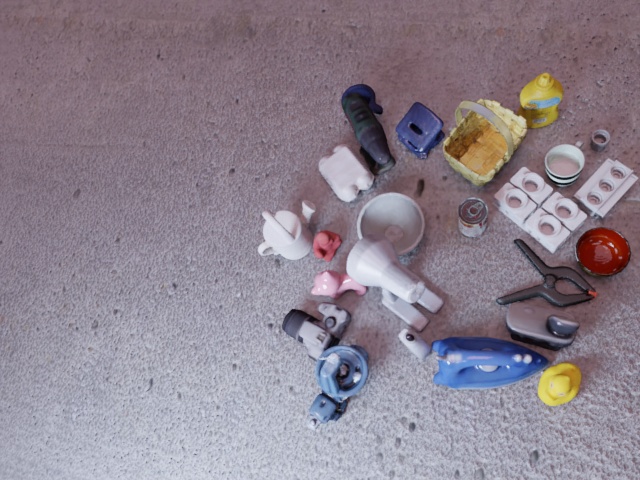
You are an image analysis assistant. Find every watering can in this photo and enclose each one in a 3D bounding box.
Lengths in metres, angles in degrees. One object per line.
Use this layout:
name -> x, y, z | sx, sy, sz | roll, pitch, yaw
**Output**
watering can -> -0.085, -0.030, 1.421 | 0.100, 0.194, 0.173 | 26, 81, 21

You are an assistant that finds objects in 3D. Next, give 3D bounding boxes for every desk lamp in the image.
desk lamp -> 0.174, 0.094, 1.306 | 0.202, 0.214, 0.118 | 38, 85, 22

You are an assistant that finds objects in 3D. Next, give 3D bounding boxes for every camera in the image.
camera -> -0.016, 0.206, 1.381 | 0.136, 0.101, 0.143 | 26, 81, 20

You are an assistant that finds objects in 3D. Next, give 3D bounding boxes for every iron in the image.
iron -> 0.371, 0.260, 1.242 | 0.257, 0.142, 0.118 | -4, 72, 13

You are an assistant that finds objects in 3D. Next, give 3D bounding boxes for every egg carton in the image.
egg carton -> 0.066, -0.175, 1.495 | 0.107, 0.069, 0.150 | -38, 68, 1

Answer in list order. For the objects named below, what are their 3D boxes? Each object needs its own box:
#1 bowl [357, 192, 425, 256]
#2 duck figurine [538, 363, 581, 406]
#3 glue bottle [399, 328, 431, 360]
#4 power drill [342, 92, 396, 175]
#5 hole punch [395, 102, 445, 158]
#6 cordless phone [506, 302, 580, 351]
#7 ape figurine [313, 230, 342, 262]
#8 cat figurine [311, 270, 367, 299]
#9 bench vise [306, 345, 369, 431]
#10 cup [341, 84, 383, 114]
bowl -> 0.178, -0.029, 1.418 | 0.167, 0.075, 0.167 | -4, 72, 13
duck figurine -> 0.515, 0.306, 1.222 | 0.104, 0.086, 0.077 | -45, 68, -2
glue bottle -> 0.206, 0.226, 1.279 | 0.078, 0.173, 0.037 | 39, 86, 22
power drill -> 0.130, -0.248, 1.426 | 0.075, 0.209, 0.229 | -28, 68, 5
hole punch -> 0.256, -0.281, 1.468 | 0.101, 0.091, 0.108 | -44, 68, -2
cordless phone -> 0.475, 0.172, 1.220 | 0.147, 0.185, 0.094 | 9, 76, 17
ape figurine -> 0.013, 0.005, 1.440 | 0.077, 0.092, 0.076 | -23, 69, 7
cat figurine -> 0.043, 0.100, 1.389 | 0.127, 0.118, 0.067 | -14, 70, 10
bench vise -> 0.037, 0.325, 1.266 | 0.121, 0.220, 0.207 | 9, 75, 17
cup -> 0.121, -0.349, 1.521 | 0.117, 0.095, 0.092 | 27, 82, 20
